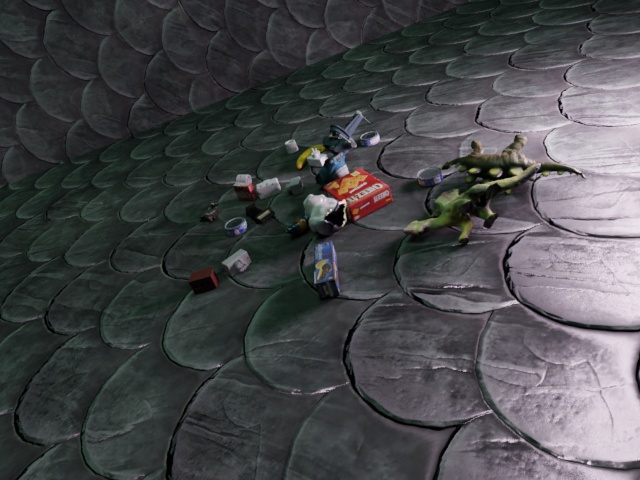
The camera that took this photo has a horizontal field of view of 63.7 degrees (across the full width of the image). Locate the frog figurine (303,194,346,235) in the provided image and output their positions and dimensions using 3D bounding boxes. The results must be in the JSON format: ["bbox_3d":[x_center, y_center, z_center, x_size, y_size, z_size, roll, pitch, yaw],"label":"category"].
[{"bbox_3d":[0.005,-0.086,1.716,0.160,0.139,0.120,12,-30,44],"label":"frog figurine"}]

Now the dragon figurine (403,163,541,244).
[{"bbox_3d":[0.428,-0.120,1.526,0.412,0.120,0.245,-34,24,-9],"label":"dragon figurine"}]
